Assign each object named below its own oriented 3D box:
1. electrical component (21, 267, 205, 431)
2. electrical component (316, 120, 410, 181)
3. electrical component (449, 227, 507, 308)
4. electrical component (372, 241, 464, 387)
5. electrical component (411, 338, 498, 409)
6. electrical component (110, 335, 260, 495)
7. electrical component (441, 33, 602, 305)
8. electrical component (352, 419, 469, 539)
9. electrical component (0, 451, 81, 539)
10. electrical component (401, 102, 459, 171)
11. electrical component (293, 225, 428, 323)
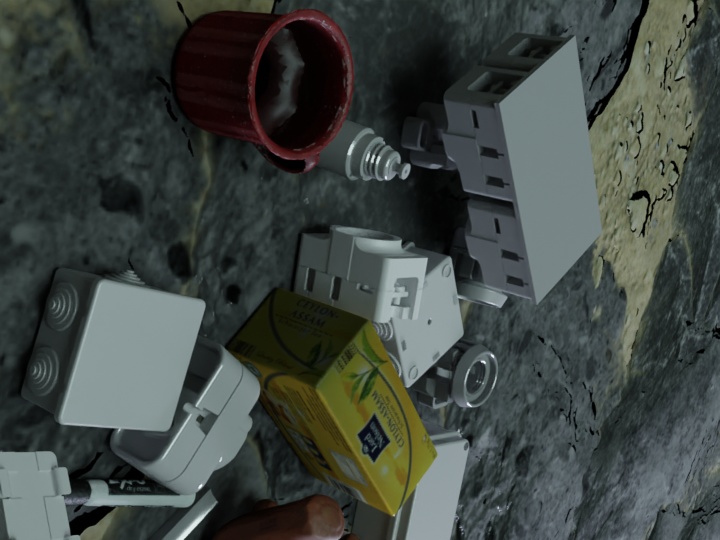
[{"bbox_3d":[-0.154,0.049,0.669,0.100,0.048,0.099,16,91,-51],"label":"electrical component"},{"bbox_3d":[0.001,-0.085,0.788,0.040,0.078,0.040,-44,147,-39],"label":"electrical component"},{"bbox_3d":[0.108,0.000,0.959,0.078,0.058,0.057,20,84,-51],"label":"electrical component"},{"bbox_3d":[0.040,0.038,0.898,0.100,0.048,0.099,-39,131,-36],"label":"electrical component"},{"bbox_3d":[0.086,0.090,0.964,0.058,0.057,0.078,-9,110,-48],"label":"electrical component"},{"bbox_3d":[-0.115,0.100,0.730,0.095,0.054,0.059,-59,139,-18],"label":"electrical component"},{"bbox_3d":[0.131,-0.082,0.860,0.105,0.060,0.186,-43,132,-32],"label":"electrical component"},{"bbox_3d":[0.046,0.194,0.954,0.078,0.057,0.113,2,102,-50],"label":"electrical component"},{"bbox_3d":[-0.193,0.168,0.603,0.079,0.063,0.121,11,55,-51],"label":"electrical component"},{"bbox_3d":[0.081,-0.107,0.888,0.078,0.057,0.058,-2,104,-50],"label":"electrical component"},{"bbox_3d":[0.000,0.000,0.803,0.050,0.089,0.055,-2,105,-50],"label":"electrical component"}]
